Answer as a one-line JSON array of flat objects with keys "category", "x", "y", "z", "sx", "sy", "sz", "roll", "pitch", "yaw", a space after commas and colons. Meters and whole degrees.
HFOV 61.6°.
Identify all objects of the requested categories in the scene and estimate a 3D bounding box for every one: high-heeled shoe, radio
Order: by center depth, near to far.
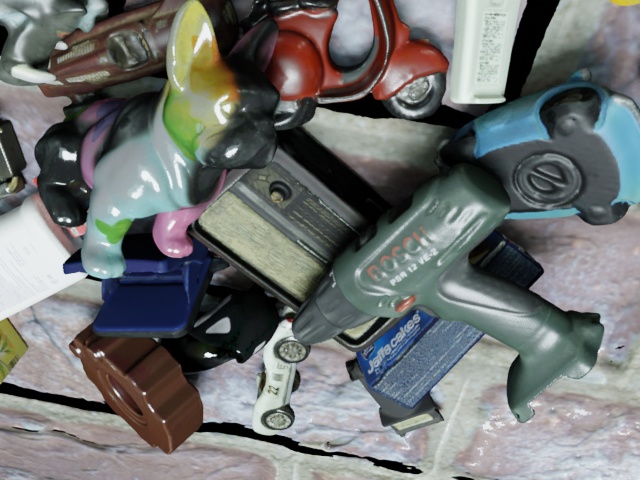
[{"category": "radio", "x": -0.001, "y": -0.002, "z": 0.527, "sx": 0.229, "sy": 0.073, "sz": 0.131, "roll": 38, "pitch": 119, "yaw": -18}, {"category": "high-heeled shoe", "x": -0.128, "y": 0.128, "z": 0.582, "sx": 0.086, "sy": 0.145, "sz": 0.248, "roll": 37, "pitch": 117, "yaw": -15}]

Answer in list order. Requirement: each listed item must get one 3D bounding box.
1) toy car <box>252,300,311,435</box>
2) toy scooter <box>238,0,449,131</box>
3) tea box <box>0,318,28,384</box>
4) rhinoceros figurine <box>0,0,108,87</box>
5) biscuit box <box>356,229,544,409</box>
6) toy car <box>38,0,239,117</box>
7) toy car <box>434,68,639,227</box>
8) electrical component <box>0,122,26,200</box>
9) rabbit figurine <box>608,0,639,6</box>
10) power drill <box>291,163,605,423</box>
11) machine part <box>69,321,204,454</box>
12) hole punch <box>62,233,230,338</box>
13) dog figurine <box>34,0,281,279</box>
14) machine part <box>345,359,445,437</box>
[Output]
[{"category": "toy car", "x": -0.045, "y": 0.144, "z": 0.624, "sx": 0.056, "sy": 0.073, "sz": 0.201, "roll": 11, "pitch": 123, "yaw": -1}, {"category": "toy scooter", "x": 0.010, "y": -0.161, "z": 0.427, "sx": 0.184, "sy": 0.075, "sz": 0.135, "roll": -3, "pitch": 122, "yaw": 5}, {"category": "tea box", "x": -0.451, "y": 0.098, "z": 0.647, "sx": 0.098, "sy": 0.068, "sz": 0.169, "roll": -12, "pitch": 119, "yaw": 14}, {"category": "rhinoceros figurine", "x": -0.201, "y": -0.198, "z": 0.372, "sx": 0.112, "sy": 0.073, "sz": 0.190, "roll": 16, "pitch": 127, "yaw": -28}, {"category": "biscuit box", "x": 0.124, "y": 0.077, "z": 0.542, "sx": 0.062, "sy": 0.059, "sz": 0.202, "roll": 32, "pitch": 106, "yaw": -23}, {"category": "toy car", "x": -0.167, "y": -0.164, "z": 0.460, "sx": 0.202, "sy": 0.053, "sz": 0.089, "roll": -11, "pitch": 123, "yaw": 12}, {"category": "toy car", "x": 0.184, "y": -0.075, "z": 0.442, "sx": 0.162, "sy": 0.103, "sz": 0.109, "roll": -9, "pitch": 123, "yaw": 42}, {"category": "electrical component", "x": -0.331, "y": -0.089, "z": 0.529, "sx": 0.078, "sy": 0.045, "sz": 0.102, "roll": 5, "pitch": 122, "yaw": 2}, {"category": "rabbit figurine", "x": 0.175, "y": -0.242, "z": 0.323, "sx": 0.122, "sy": 0.173, "sz": 0.162, "roll": -25, "pitch": 161, "yaw": 22}, {"category": "power drill", "x": 0.108, "y": 0.062, "z": 0.460, "sx": 0.207, "sy": 0.086, "sz": 0.232, "roll": 37, "pitch": 122, "yaw": 3}, {"category": "machine part", "x": -0.210, "y": 0.166, "z": 0.620, "sx": 0.180, "sy": 0.056, "sz": 0.179, "roll": 27, "pitch": 139, "yaw": 26}, {"category": "hole punch", "x": -0.176, "y": 0.027, "z": 0.540, "sx": 0.142, "sy": 0.116, "sz": 0.092, "roll": -4, "pitch": 128, "yaw": 12}, {"category": "dog figurine", "x": -0.122, "y": -0.089, "z": 0.413, "sx": 0.192, "sy": 0.108, "sz": 0.219, "roll": 49, "pitch": 122, "yaw": 22}, {"category": "machine part", "x": 0.089, "y": 0.192, "z": 0.662, "sx": 0.084, "sy": 0.039, "sz": 0.138, "roll": -30, "pitch": 117, "yaw": 31}]
